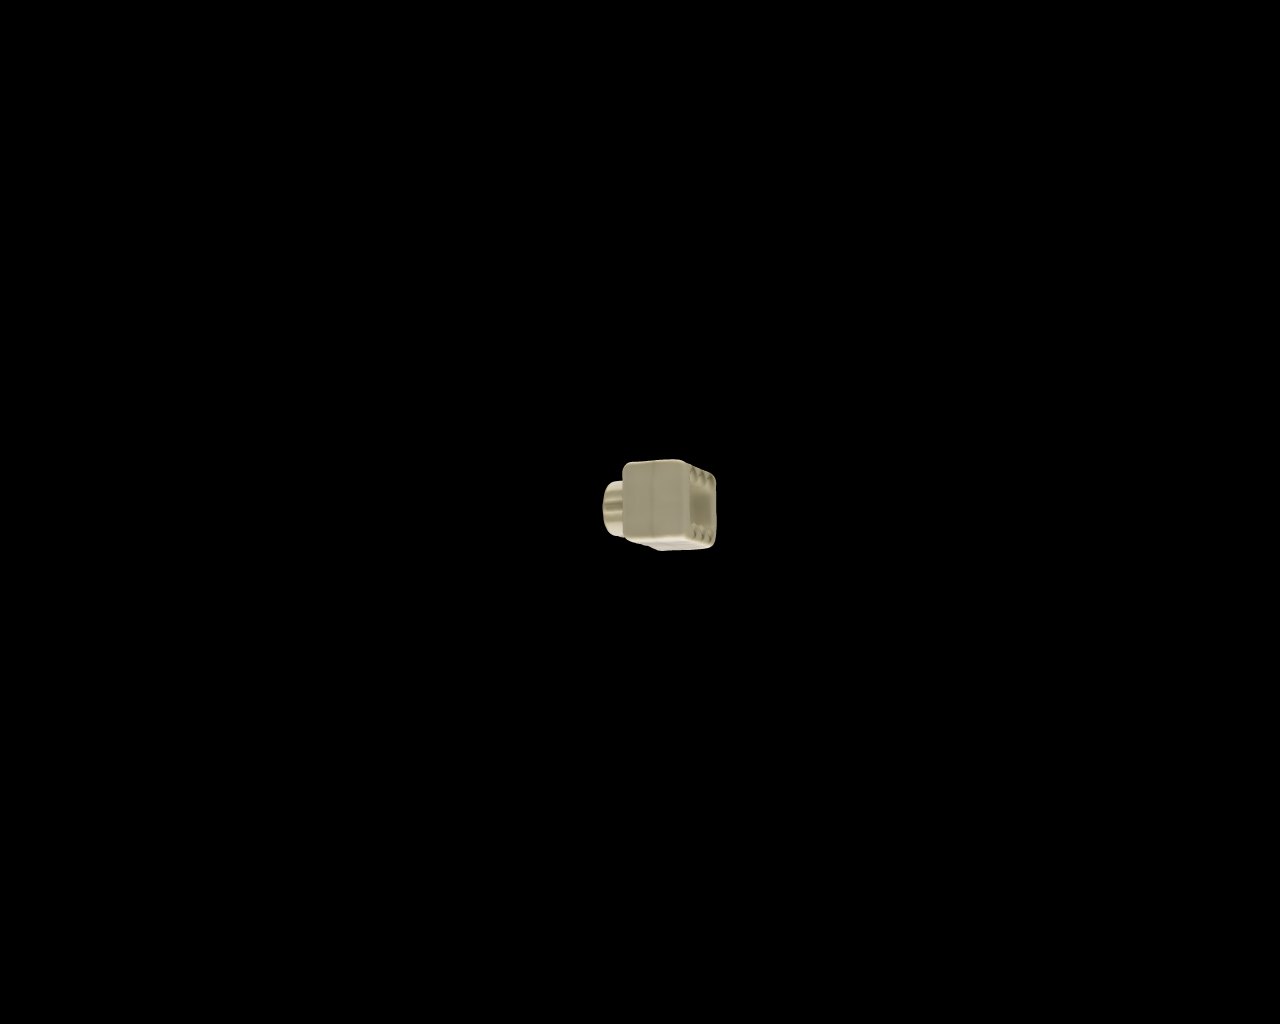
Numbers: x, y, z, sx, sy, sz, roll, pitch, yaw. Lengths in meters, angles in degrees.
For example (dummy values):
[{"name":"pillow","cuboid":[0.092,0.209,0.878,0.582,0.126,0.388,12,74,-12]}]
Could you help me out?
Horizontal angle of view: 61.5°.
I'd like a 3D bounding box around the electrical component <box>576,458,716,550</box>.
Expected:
[{"name":"electrical component","cuboid":[0.001,-0.003,0.650,0.077,0.047,0.065,-2,-7,19]}]
